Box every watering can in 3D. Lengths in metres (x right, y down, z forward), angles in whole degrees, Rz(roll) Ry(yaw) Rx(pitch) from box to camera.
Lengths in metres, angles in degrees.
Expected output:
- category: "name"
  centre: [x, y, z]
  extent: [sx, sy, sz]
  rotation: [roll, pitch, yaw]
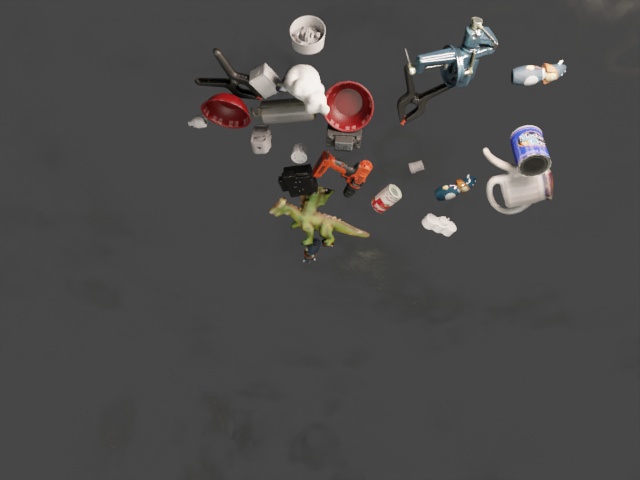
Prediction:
- category: "watering can"
  centre: [0.688, -0.210, 1.789]
  extent: [0.223, 0.106, 0.340]
  rotation: [-13, 138, 19]

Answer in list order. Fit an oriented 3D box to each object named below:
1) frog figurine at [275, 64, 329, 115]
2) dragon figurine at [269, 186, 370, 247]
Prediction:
- category: "frog figurine"
  centre: [-0.033, -0.446, 1.530]
  extent: [0.137, 0.161, 0.121]
  rotation: [4, 121, -55]
- category: "dragon figurine"
  centre: [0.006, -0.101, 2.014]
  extent: [0.410, 0.125, 0.237]
  rotation: [-1, 133, -6]
